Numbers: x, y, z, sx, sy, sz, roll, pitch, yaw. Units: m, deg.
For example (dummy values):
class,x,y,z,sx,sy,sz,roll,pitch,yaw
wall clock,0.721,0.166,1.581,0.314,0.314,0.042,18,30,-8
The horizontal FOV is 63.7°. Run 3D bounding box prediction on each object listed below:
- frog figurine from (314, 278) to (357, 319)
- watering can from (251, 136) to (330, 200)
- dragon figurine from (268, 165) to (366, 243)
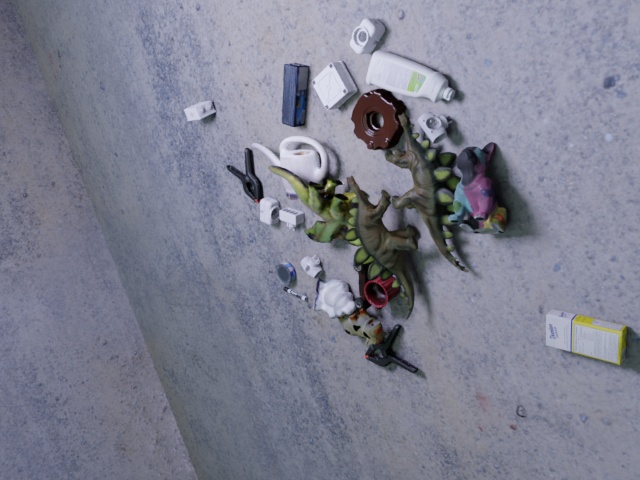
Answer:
class,x,y,z,sx,sy,sz,roll,pitch,yaw
frog figurine,0.068,0.207,1.792,0.160,0.139,0.120,9,-22,30
watering can,-0.097,-0.245,1.772,0.348,0.221,0.105,7,22,41
dragon figurine,0.005,-0.085,1.680,0.411,0.237,0.124,22,35,10
